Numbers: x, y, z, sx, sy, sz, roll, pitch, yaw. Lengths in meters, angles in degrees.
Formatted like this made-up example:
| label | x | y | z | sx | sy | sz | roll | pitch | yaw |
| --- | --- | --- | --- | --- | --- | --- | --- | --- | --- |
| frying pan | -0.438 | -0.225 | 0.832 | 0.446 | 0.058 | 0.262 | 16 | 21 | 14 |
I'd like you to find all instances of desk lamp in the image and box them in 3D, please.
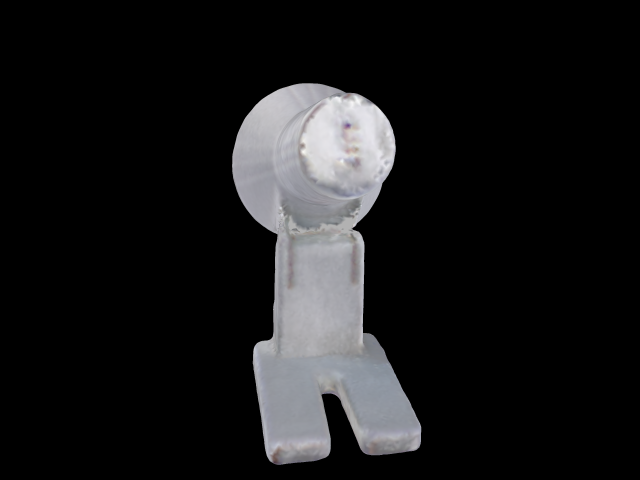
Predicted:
| label | x | y | z | sx | sy | sz | roll | pitch | yaw |
| --- | --- | --- | --- | --- | --- | --- | --- | --- | --- |
| desk lamp | 0.004 | 0.001 | 0.400 | 0.118 | 0.214 | 0.203 | -4 | 20 | -10 |
